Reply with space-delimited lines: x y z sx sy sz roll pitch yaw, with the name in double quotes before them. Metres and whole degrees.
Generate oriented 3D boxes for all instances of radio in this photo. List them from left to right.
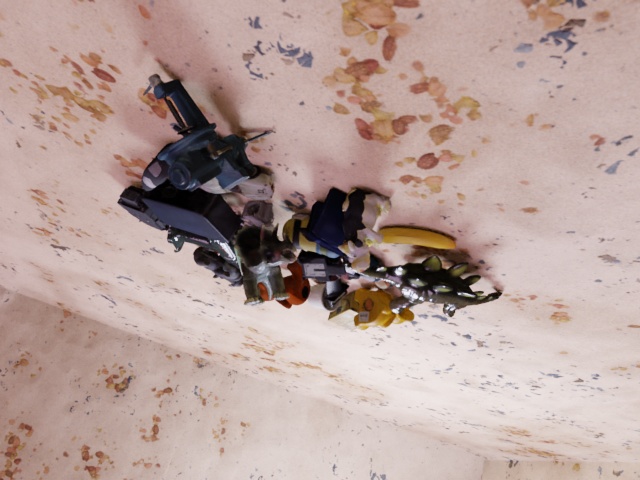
"radio" -0.318 -0.075 1.320 0.230 0.073 0.131 14 154 29

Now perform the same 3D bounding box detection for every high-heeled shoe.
"high-heeled shoe" -0.291 -0.148 1.167 0.145 0.086 0.248 37 136 -12

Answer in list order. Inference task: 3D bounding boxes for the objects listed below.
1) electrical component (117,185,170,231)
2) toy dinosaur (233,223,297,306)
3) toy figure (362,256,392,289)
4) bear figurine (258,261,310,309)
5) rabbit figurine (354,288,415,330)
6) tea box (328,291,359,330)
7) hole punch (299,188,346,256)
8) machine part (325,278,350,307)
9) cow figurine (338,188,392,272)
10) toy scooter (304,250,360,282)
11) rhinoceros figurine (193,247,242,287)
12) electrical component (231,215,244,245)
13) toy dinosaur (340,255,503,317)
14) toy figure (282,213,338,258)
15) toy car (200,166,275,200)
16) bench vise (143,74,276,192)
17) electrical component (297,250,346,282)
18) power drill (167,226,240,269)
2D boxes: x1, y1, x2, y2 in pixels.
"electrical component" -0.464 -0.086 1.420 0.115 0.058 0.134 16 158 31
"toy dinosaur" -0.150 0.066 1.358 0.131 0.192 0.405 -8 173 -12
"toy figure" 0.150 0.090 1.417 0.154 0.058 0.064 36 -173 -37
"bear figurine" -0.129 0.133 1.606 0.196 0.120 0.131 6 149 32
"rabbit figurine" 0.202 0.199 1.564 0.162 0.122 0.173 -20 151 37
"tea box" 0.105 0.224 1.686 0.098 0.068 0.169 26 153 -15
"hole punch" 0.040 -0.038 1.175 0.142 0.116 0.092 28 144 -21
"machine part" 0.046 0.134 1.554 0.039 0.084 0.138 39 157 34
"cow figurine" 0.080 -0.022 1.113 0.098 0.167 0.068 25 158 -18
"toy scooter" 0.013 0.063 1.424 0.135 0.075 0.183 -8 148 38
"rhinoceros figurine" -0.309 0.087 1.668 0.190 0.073 0.112 35 147 -31
"electrical component" -0.219 -0.027 1.402 0.021 0.063 0.094 18 153 1
"toy dinosaur" 0.246 0.102 1.282 0.471 0.105 0.198 8 154 -18
"toy figure" -0.003 -0.005 1.269 0.180 0.089 0.082 23 150 14
"toy car" -0.198 -0.132 1.194 0.202 0.056 0.073 9 153 15
"bench vise" -0.224 -0.200 0.990 0.129 0.223 0.240 -21 105 45
"electrical component" 0.008 0.060 1.313 0.119 0.048 0.074 -5 119 19
"power drill" -0.318 0.015 1.529 0.207 0.086 0.231 15 154 15
